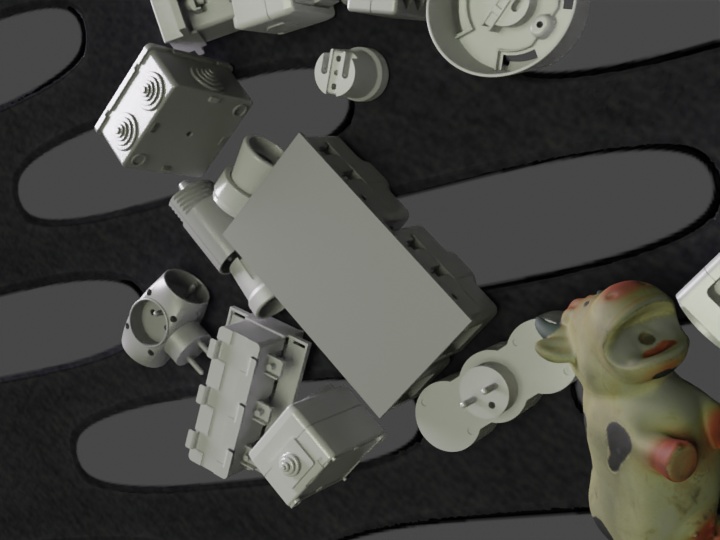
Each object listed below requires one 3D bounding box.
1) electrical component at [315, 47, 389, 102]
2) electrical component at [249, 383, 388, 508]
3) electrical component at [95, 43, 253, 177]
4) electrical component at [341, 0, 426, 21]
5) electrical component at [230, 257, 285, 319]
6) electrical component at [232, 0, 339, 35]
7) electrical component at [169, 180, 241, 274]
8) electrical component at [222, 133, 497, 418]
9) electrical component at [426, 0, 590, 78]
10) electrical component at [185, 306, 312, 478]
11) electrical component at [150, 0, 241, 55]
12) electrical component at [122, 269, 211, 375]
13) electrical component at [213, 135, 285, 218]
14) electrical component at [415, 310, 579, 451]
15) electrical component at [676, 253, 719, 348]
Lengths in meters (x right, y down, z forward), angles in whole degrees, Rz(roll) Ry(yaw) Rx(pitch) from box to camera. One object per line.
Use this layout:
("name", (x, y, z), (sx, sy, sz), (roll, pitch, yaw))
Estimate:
("electrical component", (-0.007, -0.144, 0.790), (0.040, 0.046, 0.040), (5, 99, 30))
("electrical component", (-0.037, 0.131, 0.818), (0.061, 0.096, 0.061), (48, 117, 18))
("electrical component", (-0.144, -0.121, 0.844), (0.099, 0.100, 0.048), (-50, 60, 26))
("electrical component", (0.009, -0.204, 0.761), (0.077, 0.066, 0.047), (12, 103, 28))
("electrical component", (-0.078, 0.009, 0.858), (0.040, 0.040, 0.046), (-46, 69, 27))
("electrical component", (-0.060, -0.230, 0.800), (0.061, 0.062, 0.096), (-10, 92, 31))
("electrical component", (-0.120, -0.041, 0.872), (0.081, 0.043, 0.043), (50, 117, 15))
("electrical component", (0.000, 0.000, 0.799), (0.186, 0.060, 0.105), (48, 117, 16))
("electrical component", (0.100, -0.177, 0.713), (0.099, 0.064, 0.099), (5, 99, 30))
("electrical component", (-0.094, 0.101, 0.866), (0.079, 0.063, 0.121), (24, 108, 25))
("electrical component", (-0.137, -0.238, 0.838), (0.063, 0.078, 0.121), (-19, 87, 1))
("electrical component", (-0.153, 0.053, 0.904), (0.079, 0.044, 0.077), (45, 116, 16))
("electrical component", (-0.085, -0.072, 0.847), (0.045, 0.045, 0.055), (45, 116, 17))
("electrical component", (0.093, 0.081, 0.748), (0.138, 0.074, 0.052), (-38, 78, 29))
("electrical component", (0.232, 0.014, 0.649), (0.050, 0.089, 0.055), (48, 117, 16))
